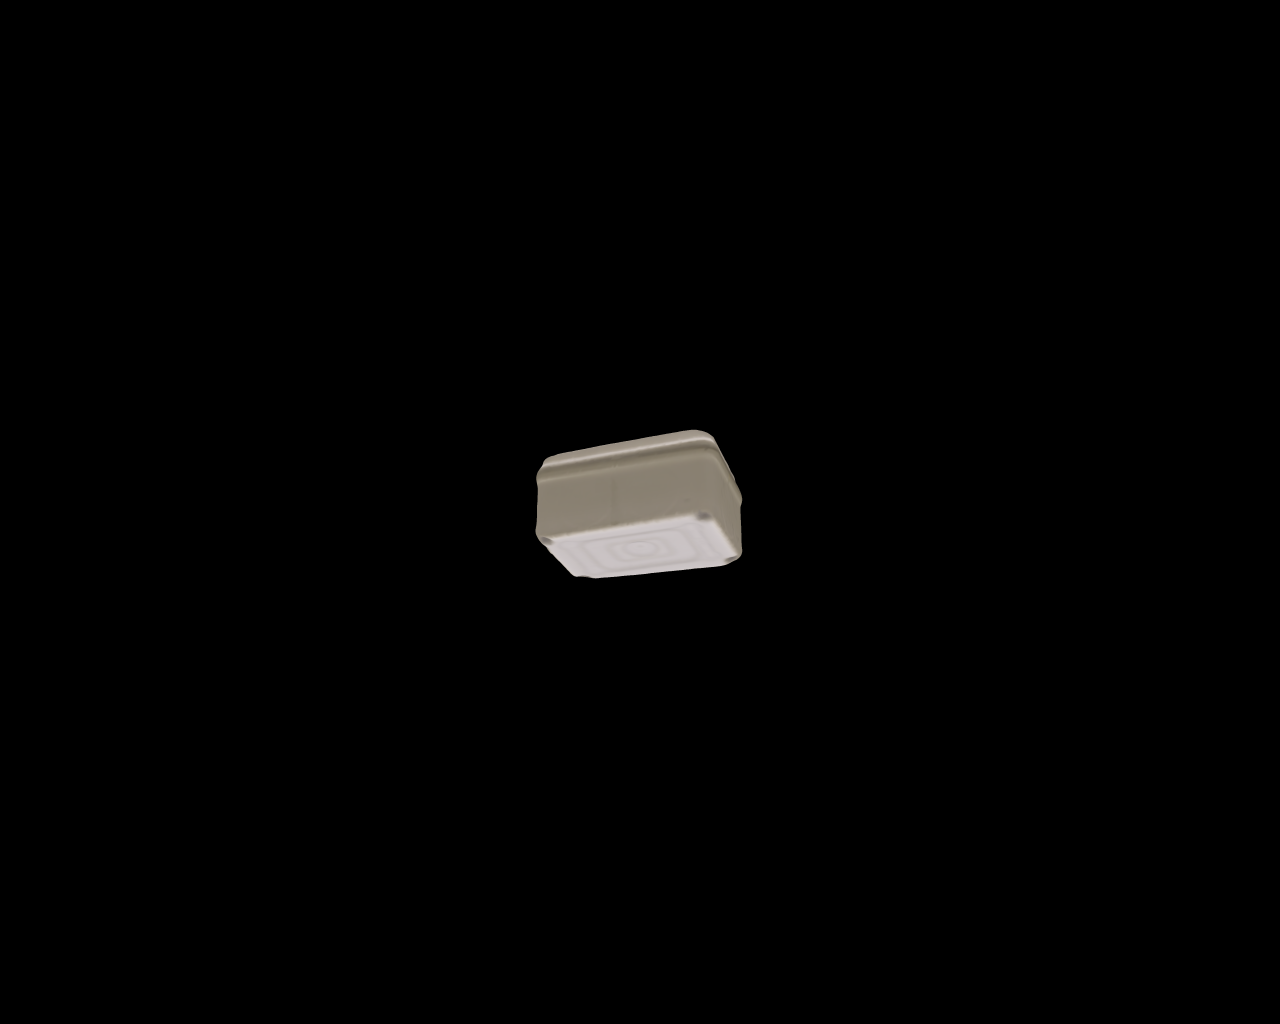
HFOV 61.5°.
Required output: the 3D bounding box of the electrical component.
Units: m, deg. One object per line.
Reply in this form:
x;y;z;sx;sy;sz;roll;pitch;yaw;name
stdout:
0.001;-0.003;0.650;0.113;0.057;0.078;-8;-28;16;electrical component
